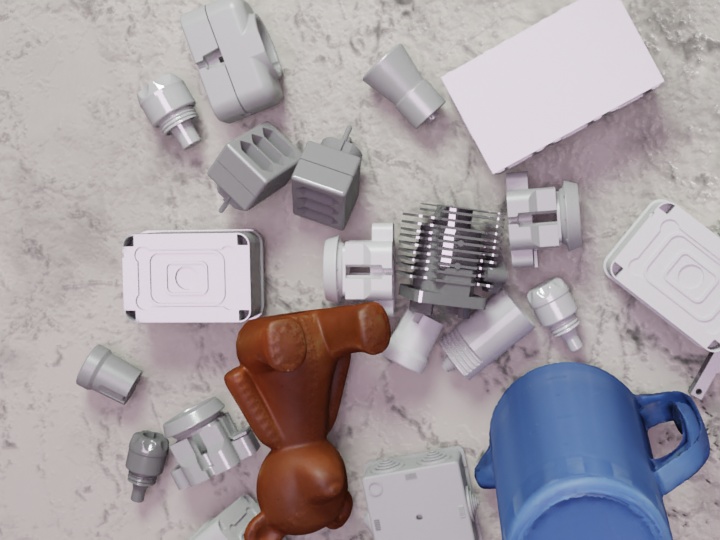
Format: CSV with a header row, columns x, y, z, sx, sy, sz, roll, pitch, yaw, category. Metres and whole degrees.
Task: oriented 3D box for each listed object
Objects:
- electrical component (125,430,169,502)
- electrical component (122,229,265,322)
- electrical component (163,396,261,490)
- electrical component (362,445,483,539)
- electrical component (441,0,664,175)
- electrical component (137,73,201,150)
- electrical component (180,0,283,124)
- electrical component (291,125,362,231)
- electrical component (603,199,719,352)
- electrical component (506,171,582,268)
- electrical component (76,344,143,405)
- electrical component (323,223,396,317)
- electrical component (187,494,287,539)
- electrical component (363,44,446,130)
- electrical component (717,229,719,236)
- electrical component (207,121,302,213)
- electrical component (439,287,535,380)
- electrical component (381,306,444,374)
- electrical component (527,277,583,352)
x,y,z,sx,sy,sz,roll,pitch,yaw,category
-0.191,0.175,0.951,0.035,0.035,0.061,15,98,6,electrical component
-0.141,0.005,0.922,0.113,0.057,0.078,-1,94,8,electrical component
-0.134,0.146,0.931,0.078,0.058,0.057,-27,93,8,electrical component
0.052,0.204,0.913,0.100,0.048,0.099,-12,92,8,electrical component
0.153,-0.151,0.870,0.150,0.062,0.089,-28,90,8,electrical component
-0.159,-0.133,0.923,0.043,0.043,0.062,-31,91,8,electrical component
-0.104,-0.179,0.907,0.059,0.054,0.095,-20,91,9,electrical component
-0.022,-0.085,0.901,0.047,0.065,0.076,19,67,6,electrical component
0.262,0.004,0.868,0.113,0.057,0.078,38,98,4,electrical component
0.151,-0.043,0.880,0.057,0.058,0.078,-4,93,11,electrical component
-0.220,0.093,0.948,0.046,0.040,0.040,28,97,-1,electrical component
0.000,0.000,0.903,0.057,0.058,0.078,0,94,5,electrical component
-0.095,0.260,0.919,0.057,0.078,0.113,-41,88,17,electrical component
0.040,-0.150,0.897,0.044,0.044,0.065,-42,92,8,electrical component
0.321,-0.039,0.863,0.045,0.045,0.055,38,98,4,electrical component
-0.096,-0.076,0.911,0.047,0.066,0.076,44,127,3,electrical component
0.102,0.057,0.900,0.081,0.043,0.043,-40,88,8,electrical component
0.045,0.059,0.910,0.040,0.040,0.046,28,92,5,electrical component
0.166,0.039,0.894,0.035,0.035,0.061,-28,92,8,electrical component
